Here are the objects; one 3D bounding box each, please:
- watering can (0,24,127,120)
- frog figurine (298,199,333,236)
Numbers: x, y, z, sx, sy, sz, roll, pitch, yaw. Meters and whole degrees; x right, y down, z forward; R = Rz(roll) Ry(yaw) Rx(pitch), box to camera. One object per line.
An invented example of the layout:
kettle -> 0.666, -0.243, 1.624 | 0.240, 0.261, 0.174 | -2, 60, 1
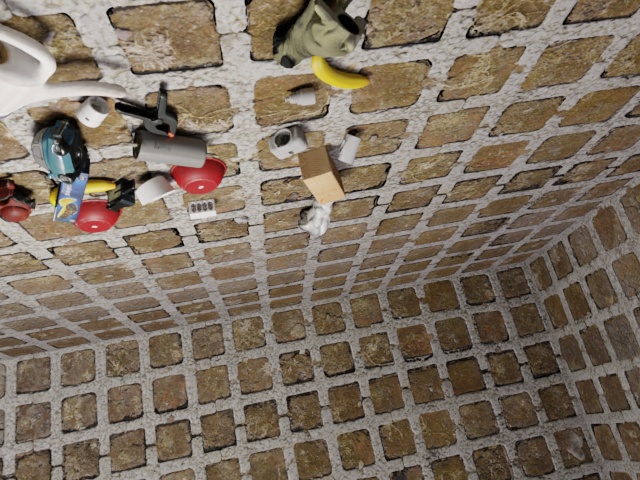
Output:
watering can -> -0.566, -0.295, 0.959 | 0.222, 0.106, 0.345 | -24, 156, 31
frog figurine -> 0.006, -0.092, 1.835 | 0.157, 0.122, 0.139 | -35, -176, 27
